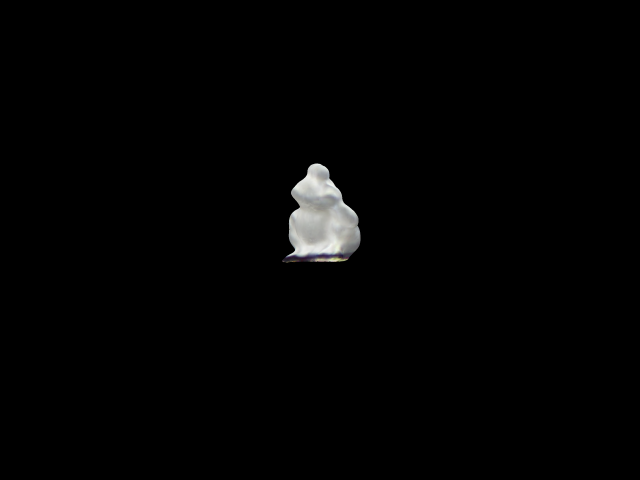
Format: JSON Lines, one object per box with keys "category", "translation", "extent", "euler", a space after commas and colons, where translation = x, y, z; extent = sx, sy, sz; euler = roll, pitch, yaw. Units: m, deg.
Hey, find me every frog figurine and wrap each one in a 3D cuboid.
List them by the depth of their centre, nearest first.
{"category": "frog figurine", "translation": [0.003, -0.043, 0.850], "extent": [0.123, 0.160, 0.137], "euler": [3, -5, -33]}
